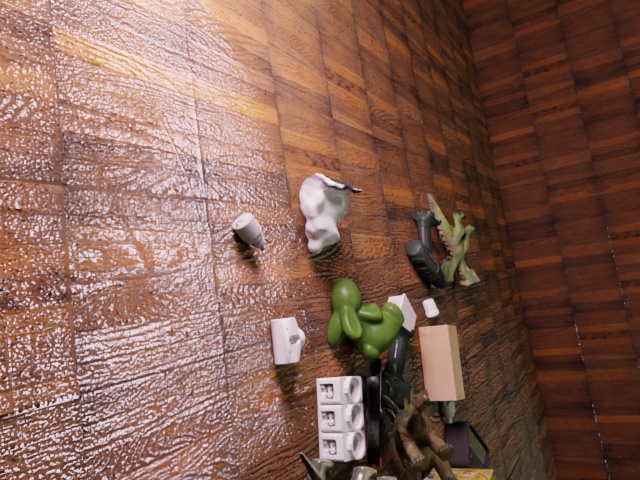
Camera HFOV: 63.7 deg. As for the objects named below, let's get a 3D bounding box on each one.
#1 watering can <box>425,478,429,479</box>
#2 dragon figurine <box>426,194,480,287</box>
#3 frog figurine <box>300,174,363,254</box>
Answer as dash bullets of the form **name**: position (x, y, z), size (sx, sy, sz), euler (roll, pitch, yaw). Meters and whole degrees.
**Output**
- **watering can**: position (0.279, 0.691, 1.147), size (0.222, 0.103, 0.355), euler (25, 27, -44)
- **dragon figurine**: position (0.451, 0.036, 1.796), size (0.405, 0.121, 0.247), euler (36, 57, -37)
- **frog figurine**: position (0.003, -0.055, 1.094), size (0.158, 0.123, 0.138), euler (-67, 161, 11)
